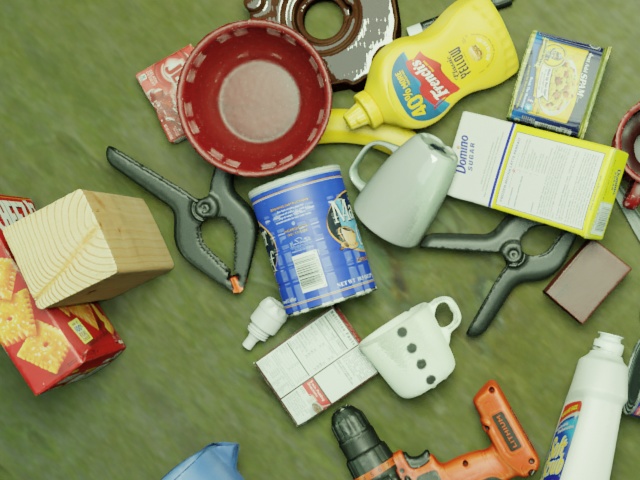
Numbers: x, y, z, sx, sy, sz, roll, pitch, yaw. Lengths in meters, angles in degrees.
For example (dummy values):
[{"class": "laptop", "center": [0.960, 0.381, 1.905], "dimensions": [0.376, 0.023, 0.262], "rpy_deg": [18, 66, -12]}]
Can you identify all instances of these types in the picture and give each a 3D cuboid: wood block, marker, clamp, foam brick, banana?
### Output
[{"class": "wood block", "center": [-0.234, 0.010, 1.118], "dimensions": [0.091, 0.206, 0.090], "rpy_deg": [-26, 87, 6]}, {"class": "marker", "center": [0.153, -0.244, 1.158], "dimensions": [0.121, 0.020, 0.020], "rpy_deg": [-20, 87, 8]}, {"class": "clamp", "center": [0.205, 0.026, 1.142], "dimensions": [0.171, 0.039, 0.120], "rpy_deg": [-19, 97, 9]}, {"class": "clamp", "center": [-0.118, -0.045, 1.175], "dimensions": [0.164, 0.036, 0.210], "rpy_deg": [-28, 95, 7]}, {"class": "foam brick", "center": [0.280, 0.042, 1.124], "dimensions": [0.053, 0.051, 0.078], "rpy_deg": [41, 96, 7]}, {"class": "banana", "center": [0.037, -0.109, 1.165], "dimensions": [0.198, 0.037, 0.069], "rpy_deg": [15, 92, 8]}]

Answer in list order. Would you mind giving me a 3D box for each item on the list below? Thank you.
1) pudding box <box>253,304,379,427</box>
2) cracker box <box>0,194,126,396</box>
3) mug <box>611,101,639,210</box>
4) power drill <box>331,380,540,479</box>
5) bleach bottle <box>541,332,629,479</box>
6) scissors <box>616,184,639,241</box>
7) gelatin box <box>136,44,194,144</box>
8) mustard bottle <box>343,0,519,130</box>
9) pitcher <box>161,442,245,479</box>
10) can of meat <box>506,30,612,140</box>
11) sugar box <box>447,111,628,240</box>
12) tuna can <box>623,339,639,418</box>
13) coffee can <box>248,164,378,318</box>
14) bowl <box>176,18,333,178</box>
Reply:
[{"class": "pudding box", "center": [-0.003, 0.138, 1.170], "dimensions": [0.113, 0.039, 0.090], "rpy_deg": [-35, 83, 3]}, {"class": "cracker box", "center": [-0.309, 0.053, 1.150], "dimensions": [0.072, 0.164, 0.214], "rpy_deg": [-34, 86, 5]}, {"class": "mug", "center": [0.341, -0.085, 1.099], "dimensions": [0.093, 0.081, 0.117], "rpy_deg": [22, 91, 8]}, {"class": "power drill", "center": [0.124, 0.227, 1.144], "dimensions": [0.188, 0.057, 0.184], "rpy_deg": [-31, 83, 9]}, {"class": "bleach bottle", "center": [0.272, 0.220, 1.111], "dimensions": [0.068, 0.102, 0.251], "rpy_deg": [15, 86, -1]}, {"class": "scissors", "center": [0.343, 0.028, 1.133], "dimensions": [0.096, 0.016, 0.202], "rpy_deg": [-45, 83, 7]}, {"class": "gelatin box", "center": [-0.153, -0.164, 1.195], "dimensions": [0.073, 0.030, 0.089], "rpy_deg": [-27, 87, 6]}, {"class": "mustard bottle", "center": [0.109, -0.172, 1.121], "dimensions": [0.191, 0.058, 0.096], "rpy_deg": [-32, 114, -5]}, {"class": "pitcher", "center": [-0.096, 0.352, 1.140], "dimensions": [0.243, 0.144, 0.149], "rpy_deg": [49, 132, 2]}, {"class": "can of meat", "center": [0.251, -0.163, 1.126], "dimensions": [0.084, 0.057, 0.102], "rpy_deg": [17, 92, 10]}, {"class": "sugar box", "center": [0.217, -0.068, 1.098], "dimensions": [0.176, 0.048, 0.093], "rpy_deg": [22, 98, 38]}, {"class": "tuna can", "center": [0.340, 0.142, 1.098], "dimensions": [0.034, 0.086, 0.086], "rpy_deg": [14, 92, 5]}, {"class": "coffee can", "center": [-0.007, 0.001, 1.138], "dimensions": [0.103, 0.102, 0.140], "rpy_deg": [-18, 88, 7]}, {"class": "bowl", "center": [-0.066, -0.147, 1.117], "dimensions": [0.162, 0.055, 0.162], "rpy_deg": [0, 94, 4]}]
